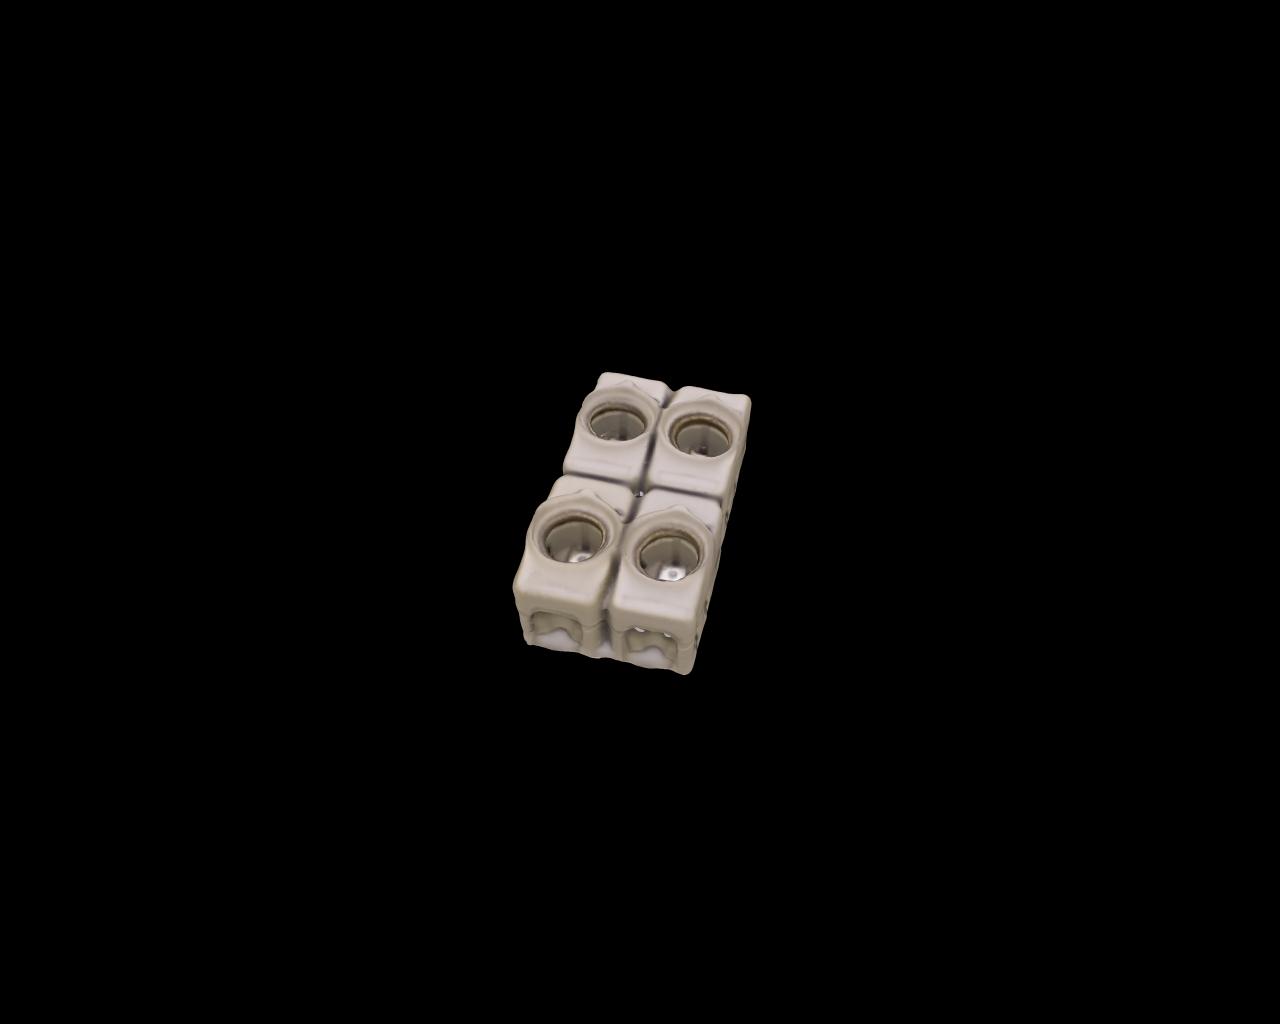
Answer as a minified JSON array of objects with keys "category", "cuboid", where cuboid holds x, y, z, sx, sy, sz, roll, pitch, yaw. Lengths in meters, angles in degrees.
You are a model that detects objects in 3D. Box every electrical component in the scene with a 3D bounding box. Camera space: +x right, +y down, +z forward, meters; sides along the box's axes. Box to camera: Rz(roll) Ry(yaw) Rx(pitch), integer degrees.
[{"category":"electrical component","cuboid":[0.001,-0.003,0.650,0.105,0.186,0.060,11,-39,9]}]
